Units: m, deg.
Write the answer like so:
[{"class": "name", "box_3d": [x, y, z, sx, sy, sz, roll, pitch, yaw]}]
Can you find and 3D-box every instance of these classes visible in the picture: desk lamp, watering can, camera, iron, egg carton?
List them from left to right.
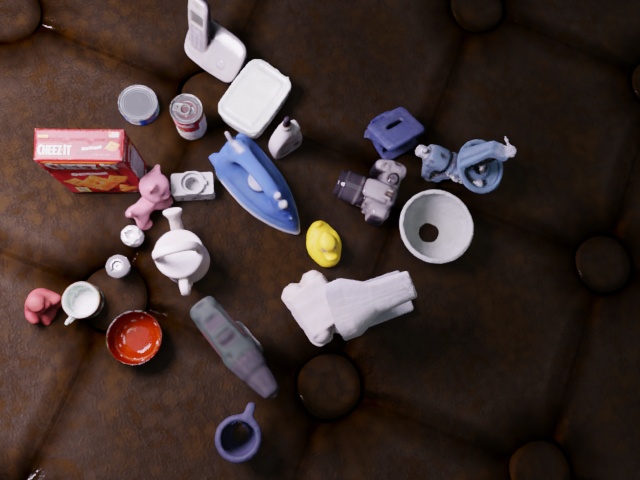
[{"class": "watering can", "box_3d": [-0.287, 0.023, 1.160, 0.101, 0.194, 0.173, -32, 84, -10]}, {"class": "iron", "box_3d": [-0.125, -0.123, 1.231, 0.119, 0.141, 0.258, -41, 86, -11]}, {"class": "egg carton", "box_3d": [-0.006, 0.145, 1.230, 0.107, 0.069, 0.150, -35, 85, -11]}, {"class": "camera", "box_3d": [0.108, -0.122, 1.275, 0.137, 0.100, 0.143, 22, 78, -1]}, {"class": "desk lamp", "box_3d": [0.106, 0.122, 1.172, 0.203, 0.213, 0.118, -19, 82, -9]}]

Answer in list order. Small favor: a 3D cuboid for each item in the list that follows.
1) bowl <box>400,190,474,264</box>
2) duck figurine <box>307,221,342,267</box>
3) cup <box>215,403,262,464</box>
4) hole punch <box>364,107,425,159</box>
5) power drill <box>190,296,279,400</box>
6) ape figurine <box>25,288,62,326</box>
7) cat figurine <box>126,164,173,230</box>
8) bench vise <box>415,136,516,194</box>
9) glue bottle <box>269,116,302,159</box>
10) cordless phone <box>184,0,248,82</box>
[{"class": "bowl", "box_3d": [0.252, -0.024, 1.285, 0.167, 0.074, 0.167, 1, 79, -5]}, {"class": "duck figurine", "box_3d": [0.011, 0.004, 1.249, 0.077, 0.086, 0.104, -18, 82, -8]}, {"class": "cup", "box_3d": [-0.158, 0.383, 1.158, 0.091, 0.095, 0.118, 21, 78, -1]}, {"class": "hole punch", "box_3d": [0.168, -0.249, 1.309, 0.109, 0.091, 0.101, -31, 84, -10]}, {"class": "power drill", "box_3d": [-0.161, 0.213, 1.131, 0.076, 0.208, 0.229, -41, 86, -11]}, {"class": "ape figurine", "box_3d": [-0.568, 0.132, 1.164, 0.078, 0.092, 0.076, -22, 82, -9]}, {"class": "cat figurine", "box_3d": [-0.362, -0.092, 1.213, 0.067, 0.117, 0.128, 38, 78, 2]}, {"class": "bench vise", "box_3d": [0.318, -0.164, 1.243, 0.207, 0.219, 0.121, -2, 80, -6]}, {"class": "glue bottle", "box_3d": [-0.073, -0.230, 1.239, 0.078, 0.173, 0.037, -32, 84, -10]}, {"class": "cordless phone", "box_3d": [-0.231, -0.445, 1.257, 0.147, 0.185, 0.094, 33, 78, 1]}]
